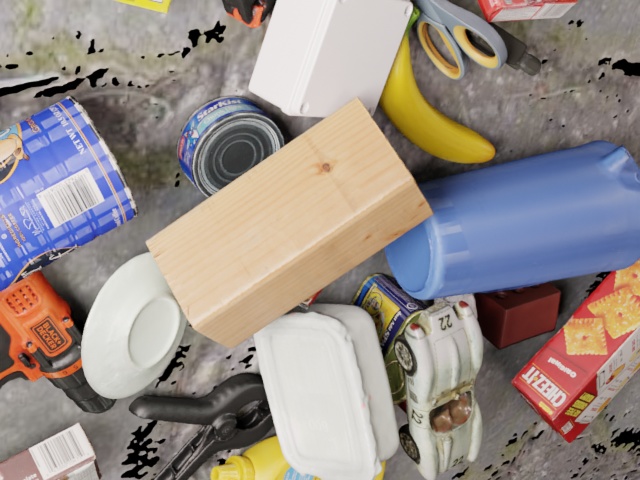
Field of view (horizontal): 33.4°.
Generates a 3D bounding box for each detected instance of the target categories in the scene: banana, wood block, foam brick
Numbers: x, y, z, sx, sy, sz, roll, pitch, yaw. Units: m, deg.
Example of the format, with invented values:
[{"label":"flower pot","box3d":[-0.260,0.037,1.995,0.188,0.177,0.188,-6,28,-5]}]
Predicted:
[{"label":"banana","box3d":[0.094,-0.119,0.953,0.070,0.037,0.197,-21,139,18]},{"label":"wood block","box3d":[-0.023,-0.010,0.868,0.206,0.091,0.090,-34,157,5]},{"label":"foam brick","box3d":[0.210,0.074,1.145,0.078,0.053,0.051,-16,124,-26]}]

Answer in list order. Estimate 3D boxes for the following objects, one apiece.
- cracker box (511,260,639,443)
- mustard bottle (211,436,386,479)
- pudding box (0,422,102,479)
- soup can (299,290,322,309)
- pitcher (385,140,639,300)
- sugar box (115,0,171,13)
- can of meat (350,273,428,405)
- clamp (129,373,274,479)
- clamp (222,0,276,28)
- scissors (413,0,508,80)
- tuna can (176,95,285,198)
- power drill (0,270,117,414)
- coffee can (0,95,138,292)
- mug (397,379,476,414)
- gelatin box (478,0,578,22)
[{"label":"cracker box","box3d":[0.320,0.118,1.204,0.213,0.072,0.164,-47,152,-1]},{"label":"mustard bottle","box3d":[-0.027,0.244,1.088,0.191,0.058,0.096,12,113,-38]},{"label":"pudding box","box3d":[-0.245,0.206,0.910,0.113,0.039,0.090,-24,163,-17]},{"label":"soup can","box3d":[-0.006,0.001,0.950,0.068,0.069,0.102,35,95,-41]},{"label":"pitcher","box3d":[0.185,-0.008,1.038,0.242,0.145,0.149,-11,100,-24]},{"label":"sugar box","box3d":[-0.128,-0.254,0.733,0.093,0.048,0.176,7,109,-36]},{"label":"can of meat","box3d":[0.065,0.094,1.041,0.057,0.084,0.102,19,105,-40]},{"label":"clamp","box3d":[-0.102,0.166,1.006,0.171,0.039,0.120,-30,134,-23]},{"label":"clamp","box3d":[-0.041,-0.256,0.772,0.164,0.036,0.210,-16,133,-51]},{"label":"scissors","box3d":[0.095,-0.206,0.882,0.016,0.096,0.201,-53,137,-20]},{"label":"tuna can","box3d":[-0.073,-0.074,0.883,0.086,0.034,0.086,-15,126,-22]},{"label":"power drill","box3d":[-0.270,0.118,0.858,0.187,0.057,0.184,-36,131,-12]},{"label":"coffee can","box3d":[-0.218,-0.028,0.771,0.140,0.103,0.103,-31,129,-14]},{"label":"mug","box3d":[0.107,0.147,1.101,0.093,0.082,0.117,-25,128,-19]},{"label":"gelatin box","box3d":[0.172,-0.229,0.925,0.089,0.073,0.030,-10,164,-29]}]
